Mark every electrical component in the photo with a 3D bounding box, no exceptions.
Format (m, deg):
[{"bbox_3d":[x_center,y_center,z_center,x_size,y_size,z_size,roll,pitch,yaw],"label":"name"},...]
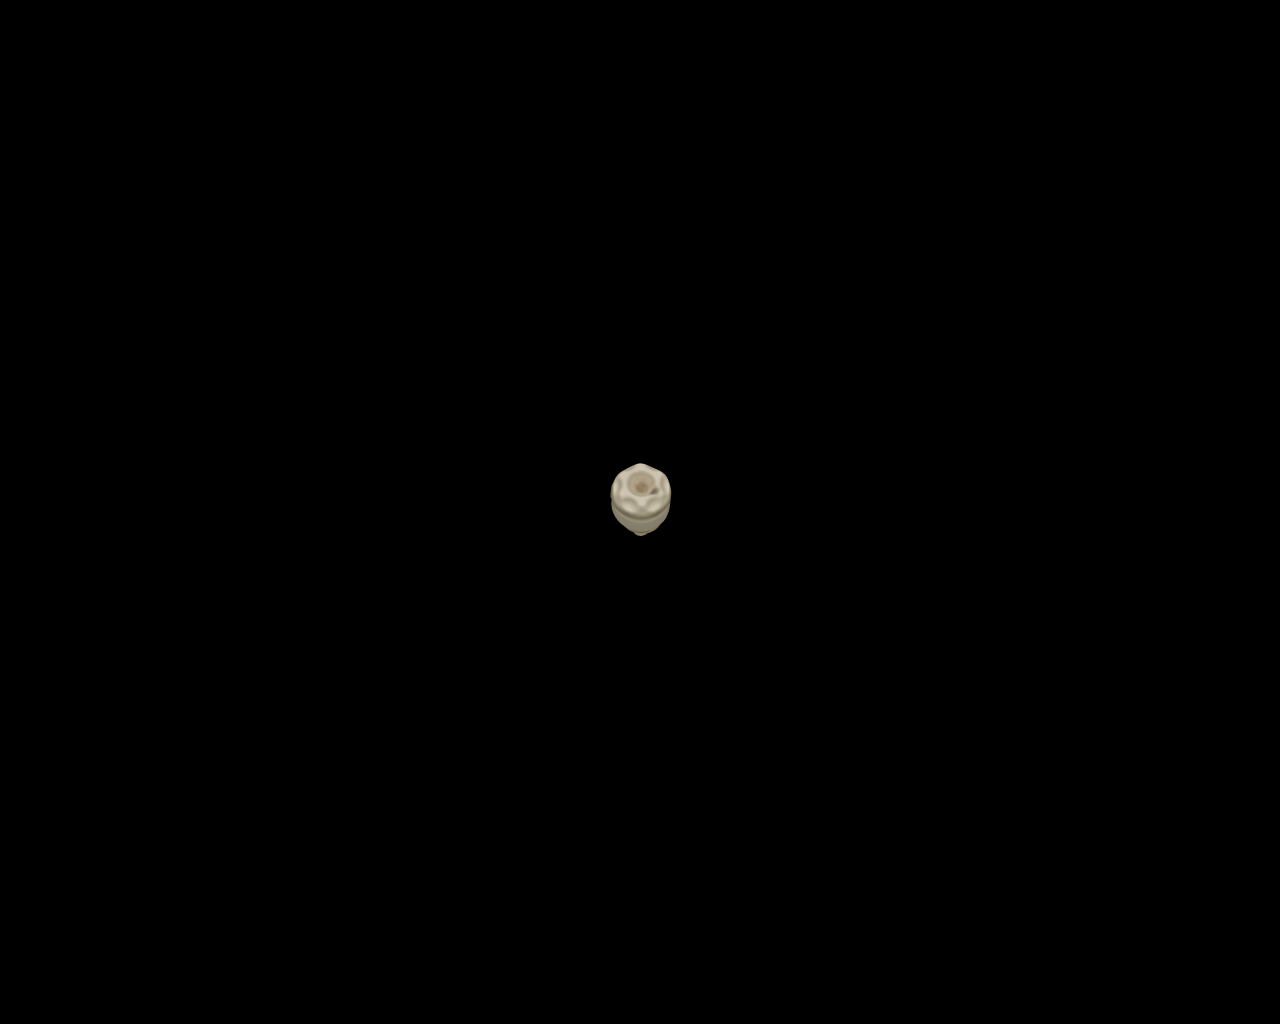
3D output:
[{"bbox_3d":[0.001,-0.003,0.650,0.035,0.035,0.061,0,-28,0],"label":"electrical component"}]
